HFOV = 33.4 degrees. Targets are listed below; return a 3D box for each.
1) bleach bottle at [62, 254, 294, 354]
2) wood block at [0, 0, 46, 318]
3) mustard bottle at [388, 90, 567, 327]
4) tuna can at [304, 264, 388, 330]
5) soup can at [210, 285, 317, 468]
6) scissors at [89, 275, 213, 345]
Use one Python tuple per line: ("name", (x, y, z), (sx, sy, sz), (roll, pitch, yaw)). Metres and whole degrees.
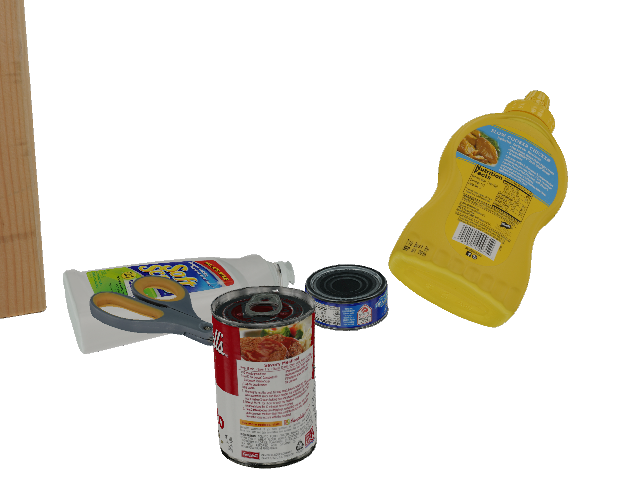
("bleach bottle", (-0.154, 0.057, 1.200), (0.250, 0.068, 0.103), (-12, 36, -17))
("wood block", (-0.216, -0.062, 0.611), (0.090, 0.206, 0.090), (-9, 27, -24))
("mustard bottle", (0.130, -0.037, 0.791), (0.096, 0.191, 0.058), (27, -26, 3))
("tuna can", (0.026, 0.057, 1.090), (0.086, 0.034, 0.086), (-2, 25, 1))
("soup can", (-0.036, 0.088, 0.701), (0.068, 0.102, 0.068), (-1, 18, 0))
("scissors", (-0.097, 0.069, 0.915), (0.202, 0.016, 0.096), (13, 26, 10))
